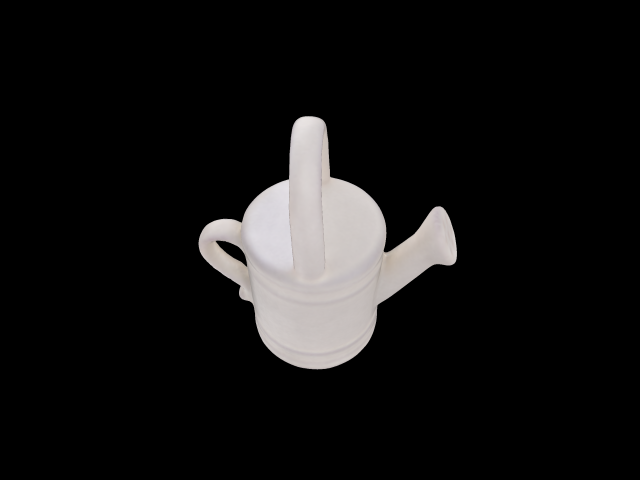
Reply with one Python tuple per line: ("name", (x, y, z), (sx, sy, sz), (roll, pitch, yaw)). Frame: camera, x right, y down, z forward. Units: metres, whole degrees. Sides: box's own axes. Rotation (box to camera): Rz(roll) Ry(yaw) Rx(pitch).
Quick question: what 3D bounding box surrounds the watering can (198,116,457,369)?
("watering can", (0.004, 0.000, 0.401), (0.173, 0.194, 0.100), (-13, 52, -10))
